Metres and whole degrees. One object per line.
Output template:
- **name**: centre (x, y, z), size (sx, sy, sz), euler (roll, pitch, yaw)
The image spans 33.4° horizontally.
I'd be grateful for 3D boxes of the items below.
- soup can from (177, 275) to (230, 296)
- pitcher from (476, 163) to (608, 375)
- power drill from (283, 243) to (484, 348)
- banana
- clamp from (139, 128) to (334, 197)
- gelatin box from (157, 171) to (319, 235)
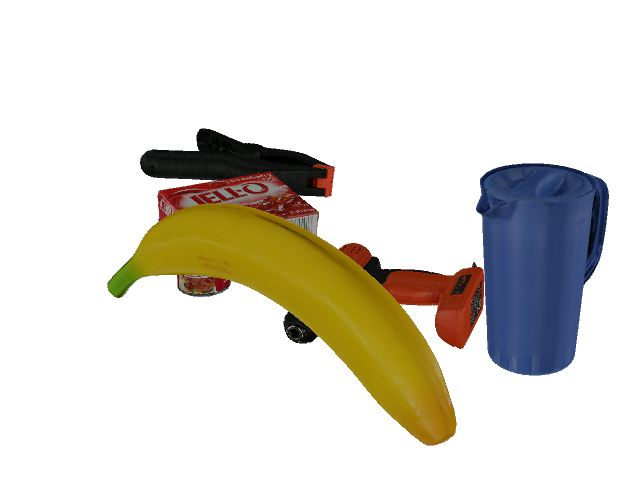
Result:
- **soup can**: centre (-0.148, 0.009, 1.328), size (0.068, 0.102, 0.068), euler (-1, 25, 0)
- **pitcher**: centre (0.268, 0.033, 1.296), size (0.149, 0.243, 0.145), euler (3, 24, 14)
- **power drill**: centre (0.071, 0.065, 1.140), size (0.188, 0.057, 0.184), euler (9, 30, 21)
- **banana**: centre (-0.015, 0.027, 0.509), size (0.198, 0.070, 0.037), euler (23, 21, 27)
- **clamp**: centre (-0.074, -0.067, 0.970), size (0.172, 0.039, 0.120), euler (14, 27, 28)
- **gelatin box**: centre (-0.057, -0.016, 0.725), size (0.089, 0.030, 0.073), euler (-11, 30, -27)
